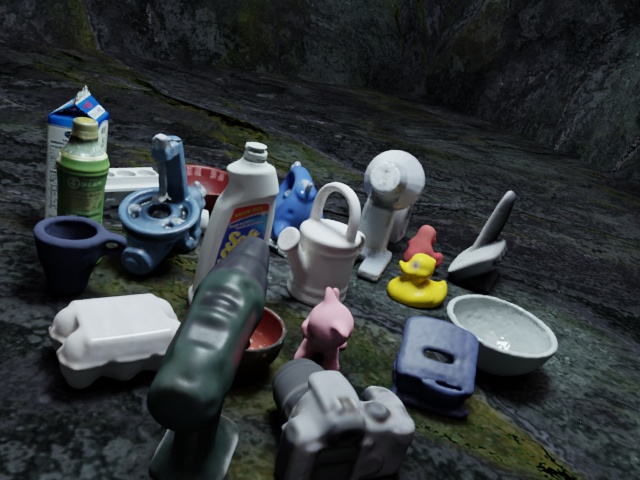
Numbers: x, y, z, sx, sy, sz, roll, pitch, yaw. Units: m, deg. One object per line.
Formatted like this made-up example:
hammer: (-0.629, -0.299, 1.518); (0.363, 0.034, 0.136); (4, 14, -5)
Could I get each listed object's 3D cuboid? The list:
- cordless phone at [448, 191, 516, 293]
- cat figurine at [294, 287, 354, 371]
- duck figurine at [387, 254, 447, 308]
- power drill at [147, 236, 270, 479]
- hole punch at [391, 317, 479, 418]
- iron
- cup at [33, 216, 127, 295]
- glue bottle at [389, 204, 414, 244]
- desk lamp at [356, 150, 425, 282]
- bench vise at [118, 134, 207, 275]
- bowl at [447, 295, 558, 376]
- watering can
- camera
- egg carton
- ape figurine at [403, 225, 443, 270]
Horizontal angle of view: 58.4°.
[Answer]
cordless phone: (0.328, -0.005, 1.126); (0.094, 0.185, 0.148); (21, 24, 16)
cat figurine: (0.012, 0.112, 0.768); (0.067, 0.118, 0.128); (15, 23, 2)
duck figurine: (0.178, 0.066, 1.005); (0.104, 0.086, 0.077); (11, 24, -7)
power drill: (-0.105, 0.126, 0.557); (0.075, 0.208, 0.229); (14, 23, 1)
hole punch: (0.155, 0.167, 0.761); (0.108, 0.091, 0.101); (16, 23, 4)
iron: (-0.050, -0.088, 1.153); (0.119, 0.141, 0.258); (7, 24, -15)
cup: (-0.332, 0.026, 0.794); (0.118, 0.095, 0.091); (6, 25, -18)
glue bottle: (0.181, -0.082, 1.230); (0.037, 0.173, 0.078); (20, 24, 14)
desk lamp: (0.118, -0.060, 1.093); (0.117, 0.213, 0.203); (19, 24, 12)
bench vise: (-0.246, -0.076, 0.914); (0.121, 0.220, 0.207); (11, 24, -8)
bowl: (0.265, 0.155, 0.870); (0.167, 0.075, 0.167); (12, 23, -5)
watering can: (0.010, 0.004, 0.913); (0.100, 0.194, 0.173); (23, 25, 19)
camera: (0.013, 0.185, 0.627); (0.143, 0.101, 0.136); (2, 26, -26)
egg carton: (-0.236, 0.116, 0.679); (0.151, 0.069, 0.107); (-4, 29, -35)
ape figurine: (0.204, 0.015, 1.129); (0.076, 0.092, 0.077); (-4, 29, -36)
